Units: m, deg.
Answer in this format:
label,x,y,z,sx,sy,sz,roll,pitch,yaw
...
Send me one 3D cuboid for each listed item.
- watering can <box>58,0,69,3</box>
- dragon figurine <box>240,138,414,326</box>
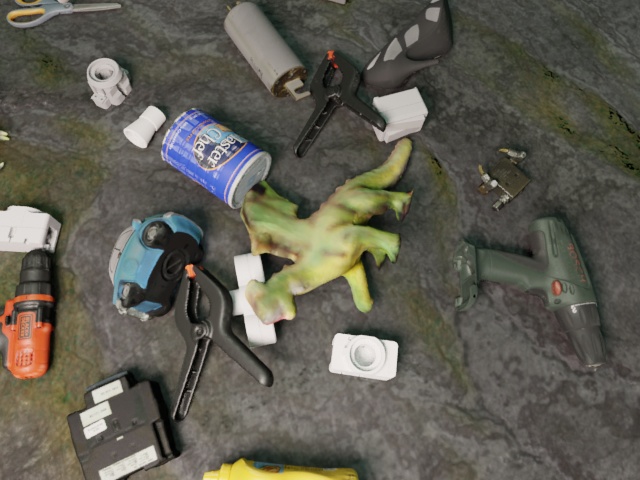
label,x,y,z,sx,sy,sz,roll,pitch,yaw
watering can,-0.354,-0.568,0.978,0.224,0.102,0.354,7,68,-1
dragon figurine,0.002,-0.039,0.779,0.243,0.119,0.420,16,52,0
